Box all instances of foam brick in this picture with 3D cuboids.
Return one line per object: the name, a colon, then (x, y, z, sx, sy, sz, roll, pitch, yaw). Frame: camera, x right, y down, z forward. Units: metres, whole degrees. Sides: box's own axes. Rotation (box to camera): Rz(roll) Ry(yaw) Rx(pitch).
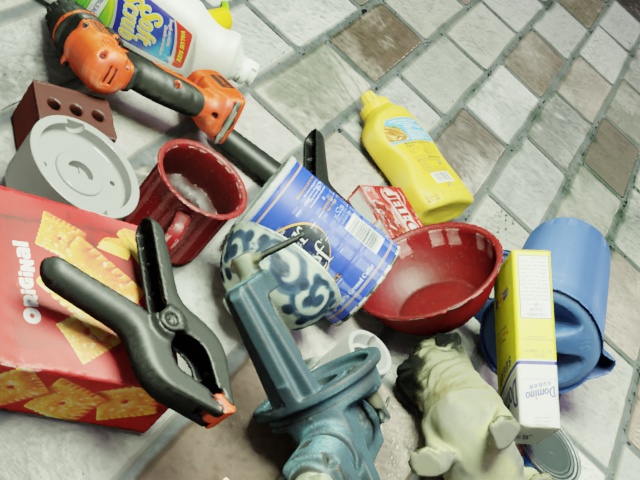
foam brick: (-0.232, -0.101, 0.968, 0.078, 0.051, 0.053, 12, 45, -38)

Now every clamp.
clamp: (-0.127, 0.064, 0.778, 0.120, 0.039, 0.171, -18, 69, -46)
clamp: (-0.006, -0.050, 1.157, 0.164, 0.036, 0.210, -14, 60, -52)

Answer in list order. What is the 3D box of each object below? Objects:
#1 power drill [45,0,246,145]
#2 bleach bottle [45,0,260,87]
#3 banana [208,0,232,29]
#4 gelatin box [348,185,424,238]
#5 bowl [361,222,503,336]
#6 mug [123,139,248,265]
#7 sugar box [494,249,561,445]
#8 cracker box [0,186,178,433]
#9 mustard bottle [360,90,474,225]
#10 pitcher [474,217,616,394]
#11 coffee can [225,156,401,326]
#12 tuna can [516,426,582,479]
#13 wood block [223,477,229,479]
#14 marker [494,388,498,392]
power drill: (-0.179, -0.172, 1.072, 0.187, 0.057, 0.185, 20, 20, -36)
bleach bottle: (-0.173, -0.243, 1.135, 0.250, 0.103, 0.068, 28, 38, -19)
banana: (-0.167, -0.259, 1.224, 0.197, 0.037, 0.070, -1, 36, -47)
gelatin box: (0.081, -0.022, 1.221, 0.073, 0.030, 0.089, 1, 52, -45)
bowl: (0.116, 0.049, 1.106, 0.162, 0.162, 0.055, -74, 149, -53)
mug: (-0.127, -0.024, 0.963, 0.093, 0.082, 0.117, 32, 35, -17)
sugar box: (0.201, 0.107, 1.051, 0.048, 0.093, 0.176, 4, 70, -1)
cracker box: (-0.217, 0.045, 0.804, 0.213, 0.072, 0.164, 18, 43, -33)
mustard bottle: (0.104, -0.108, 1.312, 0.096, 0.058, 0.192, -10, 60, -43)
pitcher: (0.263, 0.059, 1.242, 0.149, 0.145, 0.242, 64, 27, -13)
coffee can: (-0.007, 0.001, 1.040, 0.140, 0.103, 0.102, 39, 34, -6)
tuna can: (0.227, 0.221, 1.101, 0.086, 0.034, 0.086, 27, 37, -23)
wood block: (-0.038, 0.278, 0.720, 0.206, 0.090, 0.090, 47, 33, 5)
marker: (0.159, 0.150, 1.122, 0.121, 0.020, 0.020, 34, 35, -13)
